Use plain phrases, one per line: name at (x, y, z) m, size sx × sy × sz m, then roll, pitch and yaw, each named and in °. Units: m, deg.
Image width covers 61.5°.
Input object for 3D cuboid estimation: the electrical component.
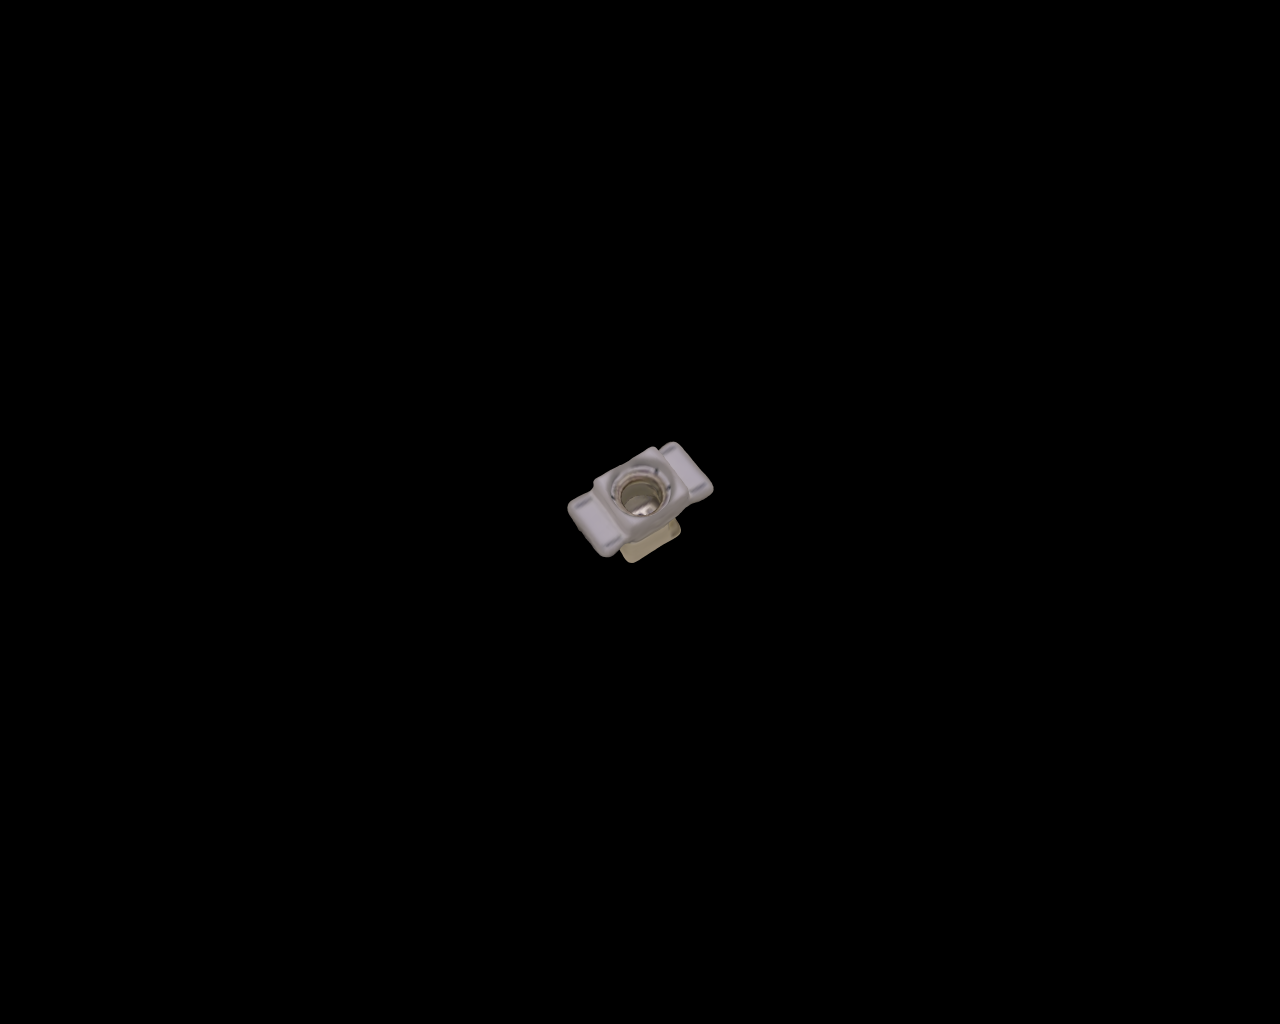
electrical component at (0.001, -0.003, 0.650) m, size 0.081 × 0.042 × 0.063 m, roll -30°, pitch -23°, yaw -14°
